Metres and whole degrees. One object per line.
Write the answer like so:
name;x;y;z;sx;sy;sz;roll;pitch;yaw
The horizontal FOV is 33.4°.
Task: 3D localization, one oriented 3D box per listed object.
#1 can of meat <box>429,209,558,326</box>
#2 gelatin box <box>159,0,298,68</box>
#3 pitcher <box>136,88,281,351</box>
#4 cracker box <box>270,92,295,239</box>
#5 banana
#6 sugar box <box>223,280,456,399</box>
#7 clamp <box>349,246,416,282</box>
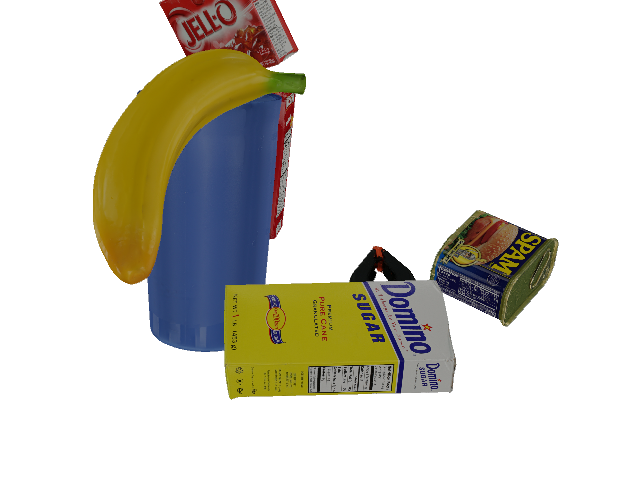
can of meat;0.165;0.023;1.018;0.084;0.057;0.101;26;45;27
gelatin box;-0.069;-0.159;0.791;0.089;0.073;0.030;-8;26;43
pitcher;-0.101;-0.026;1.019;0.149;0.243;0.145;-3;16;-20
cracker box;-0.126;-0.118;1.427;0.164;0.214;0.072;9;22;6
banana;-0.076;-0.054;0.568;0.070;0.037;0.197;18;45;16
sugar box;0.013;0.076;0.843;0.176;0.048;0.093;-4;41;-2
clamp;0.082;0.076;1.193;0.120;0.171;0.039;7;-43;1
